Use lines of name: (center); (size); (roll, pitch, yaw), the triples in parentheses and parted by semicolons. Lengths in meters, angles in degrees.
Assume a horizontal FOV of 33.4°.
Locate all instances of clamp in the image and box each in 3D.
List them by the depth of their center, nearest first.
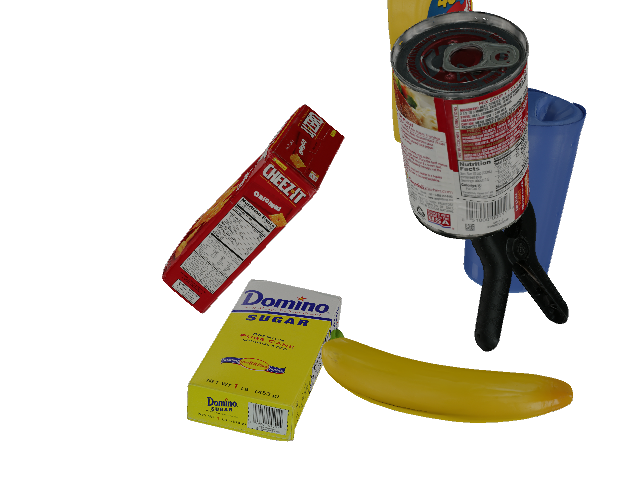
clamp: (0.171, 0.018, 1.002); (0.120, 0.171, 0.039); (-26, 8, -42)

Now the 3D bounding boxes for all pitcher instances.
pitcher: (0.237, -0.058, 1.326); (0.149, 0.243, 0.145); (3, 27, 0)

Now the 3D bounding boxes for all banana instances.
banana: (0.073, 0.095, 0.749); (0.198, 0.037, 0.069); (13, 35, 32)

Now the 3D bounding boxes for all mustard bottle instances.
mustard bottle: (0.090, -0.179, 0.859); (0.058, 0.191, 0.096); (14, 36, 32)

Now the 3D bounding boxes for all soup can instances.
soup can: (0.076, -0.058, 0.559); (0.068, 0.068, 0.102); (0, -44, 12)

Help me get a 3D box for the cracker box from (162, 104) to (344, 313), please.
cracker box: (-0.077, -0.039, 1.215); (0.072, 0.214, 0.164); (40, 27, -8)

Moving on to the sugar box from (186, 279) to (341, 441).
sugar box: (-0.046, 0.100, 0.945); (0.093, 0.048, 0.176); (11, 33, 9)
